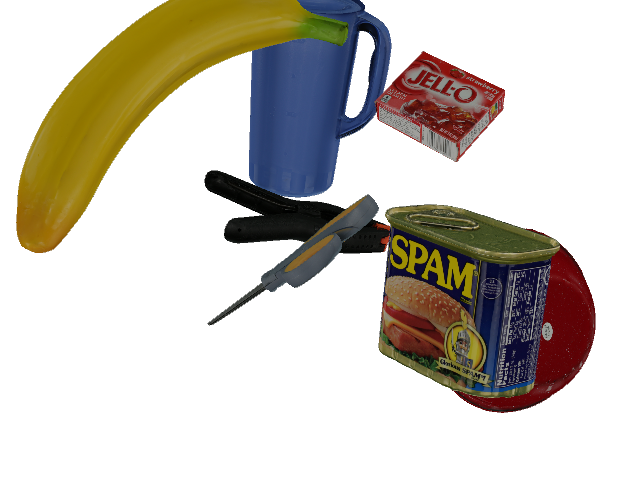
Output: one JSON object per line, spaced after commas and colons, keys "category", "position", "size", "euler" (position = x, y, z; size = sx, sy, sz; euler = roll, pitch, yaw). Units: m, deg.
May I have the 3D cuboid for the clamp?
{"category": "clamp", "position": [-0.021, -0.018, 1.144], "size": [0.209, 0.036, 0.164], "euler": [14, 20, -12]}

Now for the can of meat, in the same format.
{"category": "can of meat", "position": [0.079, 0.032, 0.597], "size": [0.057, 0.084, 0.102], "euler": [-7, 19, -36]}

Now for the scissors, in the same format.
{"category": "scissors", "position": [-0.035, 0.033, 0.805], "size": [0.202, 0.016, 0.096], "euler": [-38, 8, 28]}

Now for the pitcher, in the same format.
{"category": "pitcher", "position": [-0.015, -0.178, 1.299], "size": [0.144, 0.243, 0.149], "euler": [-6, 28, -25]}

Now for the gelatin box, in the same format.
{"category": "gelatin box", "position": [0.104, -0.119, 0.931], "size": [0.089, 0.073, 0.030], "euler": [32, -26, 25]}

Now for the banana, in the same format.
{"category": "banana", "position": [-0.078, -0.074, 0.511], "size": [0.070, 0.197, 0.037], "euler": [41, -23, 25]}

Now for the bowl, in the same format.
{"category": "bowl", "position": [0.175, 0.072, 0.899], "size": [0.161, 0.162, 0.055], "euler": [0, 5, -21]}
